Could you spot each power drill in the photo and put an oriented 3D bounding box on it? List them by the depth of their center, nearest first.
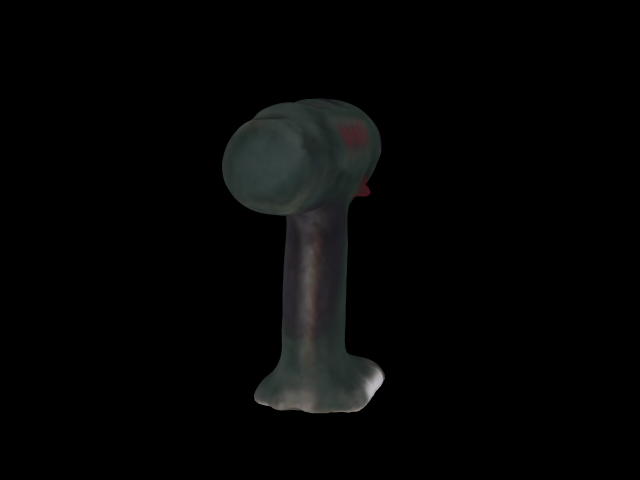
[{"bbox_3d":[0.004,0.001,0.400,0.075,0.208,0.230,0,0,16],"label":"power drill"}]
